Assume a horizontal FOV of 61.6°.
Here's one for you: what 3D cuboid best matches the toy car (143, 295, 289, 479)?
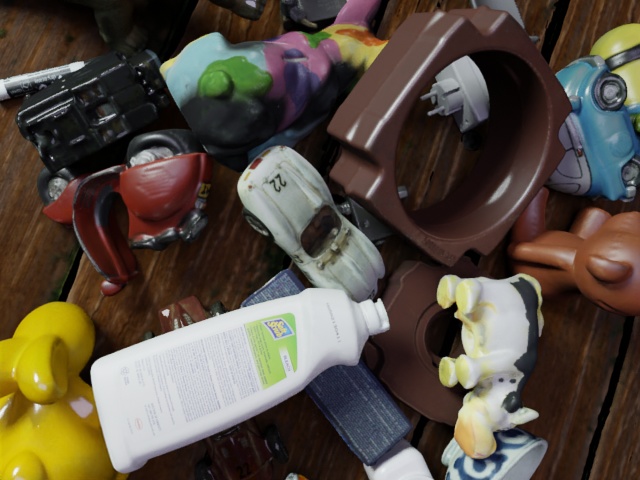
[{"bbox_3d":[-0.102,0.153,0.524,0.089,0.053,0.202,-22,90,-7],"label":"toy car"}]

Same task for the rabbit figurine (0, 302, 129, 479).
[{"bbox_3d":[-0.243,0.134,0.467,0.122,0.162,0.173,-4,68,3],"label":"rabbit figurine"}]

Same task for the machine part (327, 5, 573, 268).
[{"bbox_3d":[0.122,-0.093,0.506,0.201,0.087,0.201,34,94,-36],"label":"machine part"}]

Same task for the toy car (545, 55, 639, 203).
[{"bbox_3d":[0.274,-0.108,0.587,0.103,0.109,0.161,-20,97,4],"label":"toy car"}]

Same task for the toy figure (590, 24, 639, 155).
[{"bbox_3d":[0.360,-0.155,0.610,0.089,0.082,0.180,-1,88,-11],"label":"toy figure"}]

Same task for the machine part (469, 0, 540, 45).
[{"bbox_3d":[0.201,-0.244,0.615,0.084,0.039,0.138,-15,89,-5],"label":"machine part"}]

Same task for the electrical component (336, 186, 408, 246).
[{"bbox_3d":[0.055,-0.025,0.579,0.094,0.021,0.063,-15,88,-11],"label":"electrical component"}]

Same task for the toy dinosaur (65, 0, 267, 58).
[{"bbox_3d":[-0.207,-0.261,0.473,0.472,0.198,0.105,-5,73,23],"label":"toy dinosaur"}]

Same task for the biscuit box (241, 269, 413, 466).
[{"bbox_3d":[0.004,0.126,0.538,0.063,0.059,0.202,-38,91,-11],"label":"biscuit box"}]

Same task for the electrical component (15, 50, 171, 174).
[{"bbox_3d":[-0.205,-0.129,0.498,0.134,0.115,0.058,-32,125,-11],"label":"electrical component"}]

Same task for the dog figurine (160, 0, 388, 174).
[{"bbox_3d":[-0.017,-0.163,0.508,0.219,0.191,0.108,-32,84,5],"label":"dog figurine"}]

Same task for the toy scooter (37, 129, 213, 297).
[{"bbox_3d":[-0.175,-0.021,0.504,0.184,0.075,0.135,-13,90,16],"label":"toy scooter"}]

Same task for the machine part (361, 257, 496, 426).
[{"bbox_3d":[0.132,0.102,0.563,0.179,0.056,0.179,1,85,-8],"label":"machine part"}]

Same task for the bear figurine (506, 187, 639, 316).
[{"bbox_3d":[0.264,0.006,0.522,0.120,0.196,0.132,19,81,-4],"label":"bear figurine"}]

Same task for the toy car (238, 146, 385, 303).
[{"bbox_3d":[-0.001,-0.002,0.518,0.073,0.056,0.201,-53,123,-19],"label":"toy car"}]

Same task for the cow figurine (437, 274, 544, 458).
[{"bbox_3d":[0.166,0.116,0.506,0.098,0.068,0.167,0,86,-12],"label":"cow figurine"}]

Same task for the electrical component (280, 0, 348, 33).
[{"bbox_3d":[0.005,-0.260,0.581,0.102,0.045,0.078,-10,88,-10],"label":"electrical component"}]
